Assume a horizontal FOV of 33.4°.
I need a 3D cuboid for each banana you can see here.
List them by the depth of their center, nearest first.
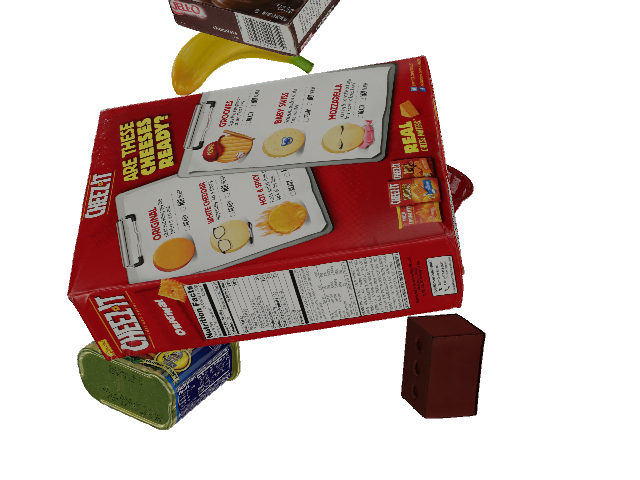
[{"bbox_3d":[-0.085,-0.183,1.039,0.070,0.037,0.197,43,38,21],"label":"banana"}]

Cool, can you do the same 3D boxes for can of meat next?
[{"bbox_3d":[-0.129,0.097,0.850,0.102,0.057,0.083,17,34,28],"label":"can of meat"}]

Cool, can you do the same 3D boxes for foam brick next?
[{"bbox_3d":[0.105,0.108,0.924,0.051,0.078,0.053,-3,17,-21],"label":"foam brick"}]

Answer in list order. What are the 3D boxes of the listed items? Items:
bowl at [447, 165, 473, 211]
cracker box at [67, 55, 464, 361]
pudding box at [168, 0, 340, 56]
[{"bbox_3d":[0.076,-0.044,1.117,0.162,0.055,0.162,6,23,-3],"label":"bowl"},{"bbox_3d":[-0.030,-0.021,0.640,0.214,0.164,0.072,-9,-46,7],"label":"cracker box"},{"bbox_3d":[-0.045,-0.190,0.797,0.114,0.090,0.039,21,-29,23],"label":"pudding box"}]
